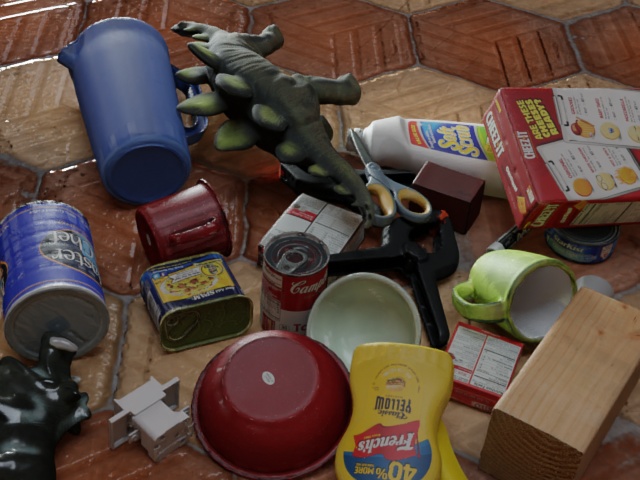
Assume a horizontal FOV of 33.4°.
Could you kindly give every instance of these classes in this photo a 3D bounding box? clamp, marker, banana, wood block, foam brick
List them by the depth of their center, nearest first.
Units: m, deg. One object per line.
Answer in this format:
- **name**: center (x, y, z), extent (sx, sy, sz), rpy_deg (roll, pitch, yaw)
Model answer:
- **banana**: center (0.136, 0.231, 0.974), extent (0.069, 0.037, 0.198), rpy_deg (-16, 44, -33)
- **wood block**: center (0.245, 0.149, 1.040), extent (0.090, 0.091, 0.205), rpy_deg (26, 45, 22)
- **clamp**: center (0.108, 0.032, 1.195), extent (0.165, 0.036, 0.209), rpy_deg (36, 40, 14)
- **marker**: center (0.238, -0.010, 1.280), extent (0.020, 0.020, 0.120), rpy_deg (31, 46, 27)
- **foam brick**: center (0.153, -0.051, 1.295), extent (0.078, 0.051, 0.052), rpy_deg (21, 44, 19)
- **clamp**: center (0.026, -0.063, 1.302), extent (0.171, 0.039, 0.120), rpy_deg (9, 29, 12)

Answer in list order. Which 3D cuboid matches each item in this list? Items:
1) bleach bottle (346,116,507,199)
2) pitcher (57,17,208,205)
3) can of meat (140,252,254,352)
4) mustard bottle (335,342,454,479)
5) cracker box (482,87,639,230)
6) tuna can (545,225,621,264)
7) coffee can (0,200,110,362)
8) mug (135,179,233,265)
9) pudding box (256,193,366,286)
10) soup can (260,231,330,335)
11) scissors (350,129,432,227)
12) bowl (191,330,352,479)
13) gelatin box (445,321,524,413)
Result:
- **bleach bottle**: center (0.157, -0.107, 1.354), extent (0.251, 0.068, 0.102), rpy_deg (8, 47, 8)
- **pitcher**: center (-0.224, -0.157, 1.329), extent (0.149, 0.145, 0.243), rpy_deg (-24, 47, 2)
- **can of meat**: center (-0.133, 0.063, 1.127), extent (0.102, 0.057, 0.084), rpy_deg (-13, 41, -21)
- **mustard bottle**: center (0.064, 0.190, 0.968), extent (0.096, 0.058, 0.191), rpy_deg (5, 62, 12)
- **cracker box**: center (0.318, -0.098, 1.267), extent (0.213, 0.072, 0.164), rpy_deg (-3, 60, -17)
- **tuna can**: center (0.313, -0.010, 1.276), extent (0.086, 0.034, 0.086), rpy_deg (3, 40, -3)
- **coffee can**: center (-0.278, 0.041, 1.100), extent (0.102, 0.103, 0.140), rpy_deg (-8, 42, -15)
- **mug**: center (-0.149, -0.010, 1.176), extent (0.081, 0.093, 0.117), rpy_deg (-22, 14, -21)
- **pudding box**: center (-0.008, 0.001, 1.226), extent (0.090, 0.039, 0.113), rpy_deg (22, 46, 16)
- **soup can**: center (-0.027, 0.051, 1.115), extent (0.068, 0.102, 0.068), rpy_deg (3, 40, -3)
- **scissors**: center (0.083, -0.075, 1.283), extent (0.096, 0.016, 0.201), rpy_deg (11, 35, -6)
- **bowl**: center (-0.045, 0.143, 1.013), extent (0.162, 0.055, 0.162), rpy_deg (-1, 54, 1)
- **gelatin box**: center (0.162, 0.132, 1.097), extent (0.073, 0.030, 0.089), rpy_deg (18, 42, 13)
